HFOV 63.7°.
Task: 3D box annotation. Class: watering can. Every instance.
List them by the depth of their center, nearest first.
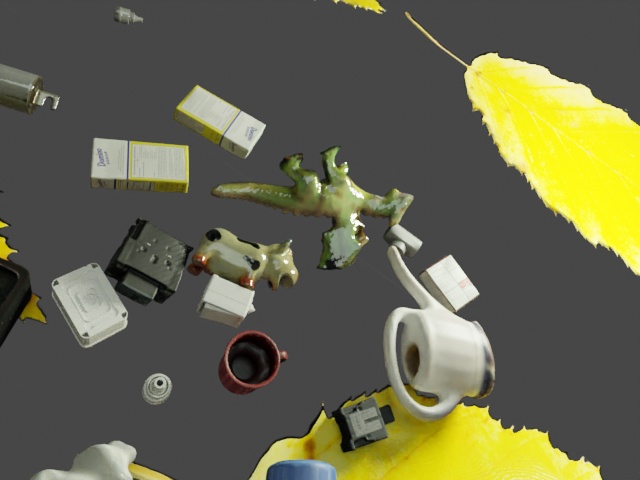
[{"bbox_3d":[0.227,0.179,1.018,0.224,0.102,0.356,14,56,-17],"label":"watering can"}]

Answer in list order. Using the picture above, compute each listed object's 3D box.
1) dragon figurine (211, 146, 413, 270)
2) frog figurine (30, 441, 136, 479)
[{"bbox_3d":[0.003,-0.054,1.073,0.412,0.120,0.245,-18,76,-18],"label":"dragon figurine"},{"bbox_3d":[-0.325,0.346,0.693,0.137,0.121,0.162,17,20,-5],"label":"frog figurine"}]
